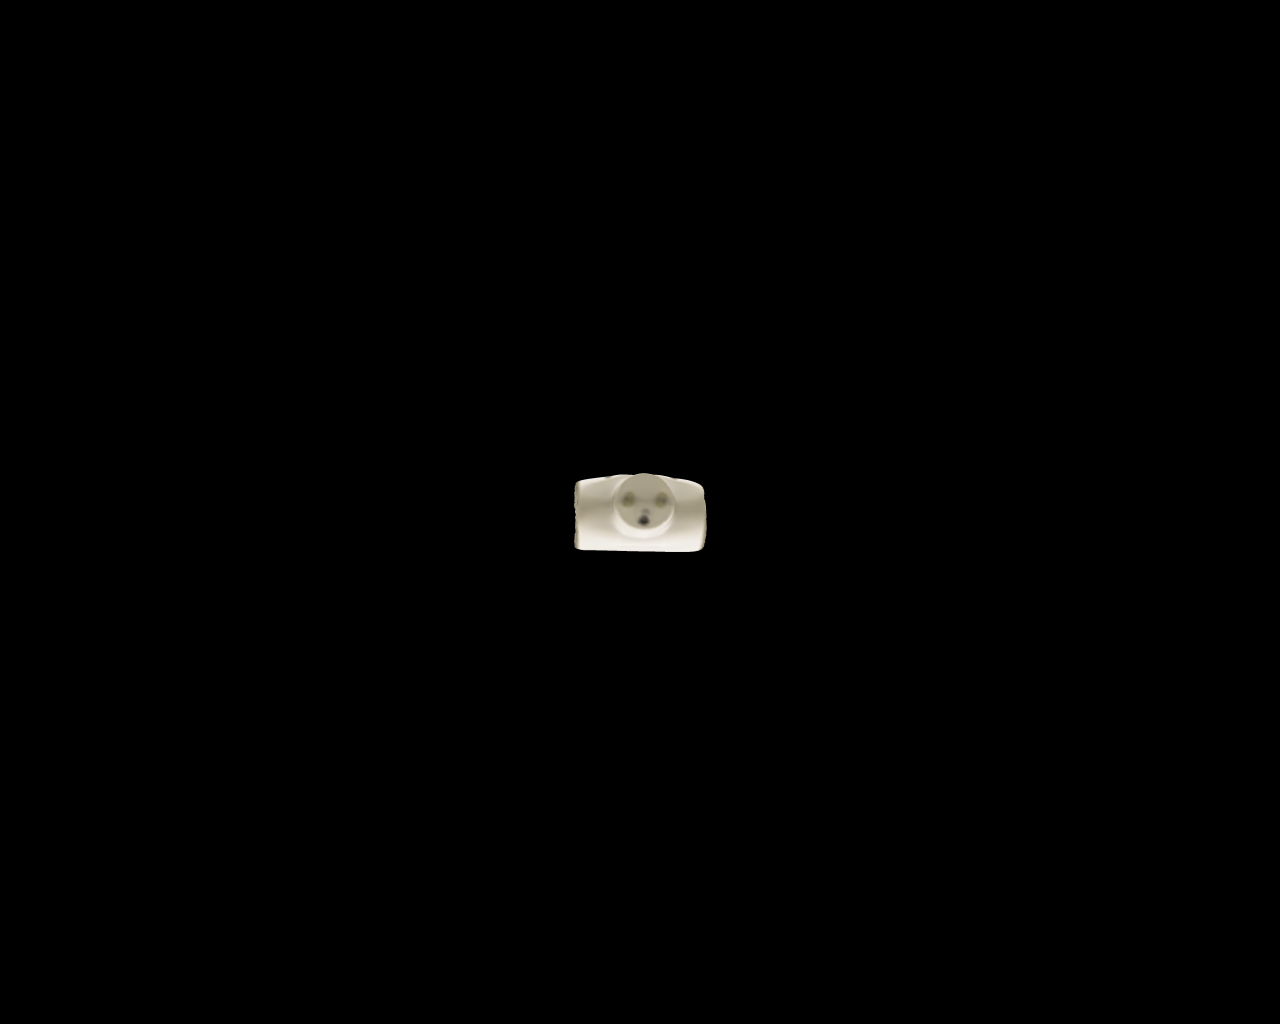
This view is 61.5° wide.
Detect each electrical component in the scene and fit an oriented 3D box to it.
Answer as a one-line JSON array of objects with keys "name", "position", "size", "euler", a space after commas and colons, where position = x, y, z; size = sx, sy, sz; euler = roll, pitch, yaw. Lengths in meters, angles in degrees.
[{"name": "electrical component", "position": [0.001, -0.003, 0.650], "size": [0.077, 0.043, 0.079], "euler": [1, -15, -5]}]
